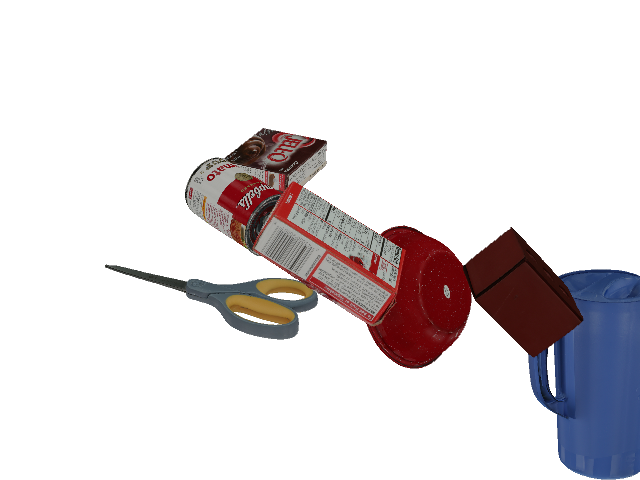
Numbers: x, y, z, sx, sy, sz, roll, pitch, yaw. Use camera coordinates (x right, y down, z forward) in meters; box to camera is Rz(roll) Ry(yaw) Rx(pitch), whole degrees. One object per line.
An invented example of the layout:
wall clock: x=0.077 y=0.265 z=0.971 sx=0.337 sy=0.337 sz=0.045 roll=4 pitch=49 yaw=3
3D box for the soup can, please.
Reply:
soup can: x=-0.083 y=-0.036 z=1.100 sx=0.102 sy=0.068 sz=0.068 roll=32 pitch=20 yaw=36

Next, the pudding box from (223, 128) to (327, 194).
pudding box: x=-0.054 y=-0.094 z=1.294 sx=0.090 sy=0.039 sz=0.113 roll=12 pitch=33 yaw=21

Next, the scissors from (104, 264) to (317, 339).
scissors: x=-0.087 y=0.039 z=0.929 sx=0.202 sy=0.016 sz=0.096 roll=21 pitch=30 yaw=37

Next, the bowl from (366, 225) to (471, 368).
bowl: x=0.118 y=0.060 z=1.180 sx=0.161 sy=0.162 sz=0.055 roll=0 pitch=-8 yaw=-45

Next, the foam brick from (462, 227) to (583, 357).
foam brick: x=0.157 y=0.041 z=0.828 sx=0.051 sy=0.078 sz=0.053 roll=-40 pitch=24 yaw=16

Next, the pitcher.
pitcher: x=0.339 y=0.165 z=1.307 sx=0.149 sy=0.243 sz=0.144 roll=4 pitch=16 yaw=22

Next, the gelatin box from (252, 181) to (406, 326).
gelatin box: x=0.007 y=0.007 z=0.654 sx=0.089 sy=0.030 sz=0.073 roll=33 pitch=21 yaw=-4
